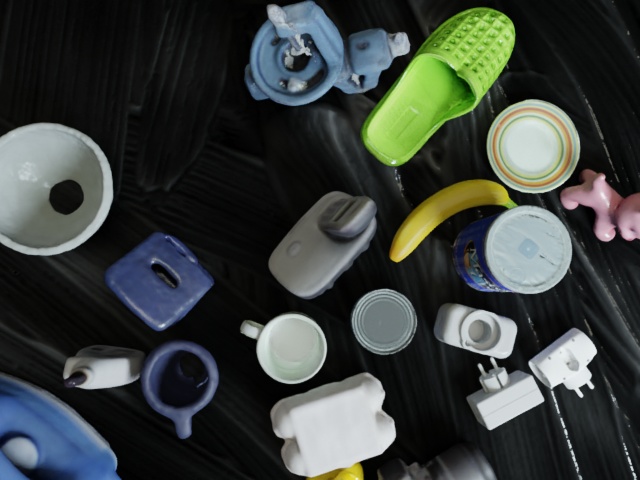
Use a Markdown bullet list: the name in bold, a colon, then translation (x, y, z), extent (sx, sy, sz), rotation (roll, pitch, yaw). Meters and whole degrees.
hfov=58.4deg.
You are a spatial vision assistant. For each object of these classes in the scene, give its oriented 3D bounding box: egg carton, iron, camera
- **egg carton**: translation (0.018, 0.238, 0.735), extent (0.150, 0.069, 0.107), rotation (-18, 87, -4)
- **iron**: translation (-0.363, 0.253, 0.678), extent (0.258, 0.141, 0.119), rotation (43, 85, 1)
- **camera**: translation (0.162, 0.331, 0.720), extent (0.137, 0.100, 0.143), rotation (-31, 88, -5)

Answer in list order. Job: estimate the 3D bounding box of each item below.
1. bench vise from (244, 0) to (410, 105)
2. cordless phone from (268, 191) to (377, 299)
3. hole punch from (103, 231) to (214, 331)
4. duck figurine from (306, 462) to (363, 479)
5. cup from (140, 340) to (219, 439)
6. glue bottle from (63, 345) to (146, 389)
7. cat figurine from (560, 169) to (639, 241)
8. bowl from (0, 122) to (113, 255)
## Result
- **bench vise**: translation (0.003, -0.246, 0.695), extent (0.207, 0.219, 0.121), rotation (-27, 87, -4)
- **cordless phone**: translation (0.006, 0.002, 0.694), extent (0.094, 0.185, 0.148), rotation (39, 85, 1)
- **hole punch**: translation (-0.202, 0.049, 0.727), extent (0.108, 0.091, 0.101), rotation (44, 85, 1)
- **duck figurine**: translation (0.018, 0.328, 0.720), extent (0.077, 0.086, 0.104), rotation (33, 85, 0)
- **cup**: translation (-0.167, 0.180, 0.717), extent (0.091, 0.095, 0.118), rotation (-6, 86, -3)
- **glue bottle**: translation (-0.264, 0.153, 0.675), extent (0.078, 0.173, 0.037), rotation (10, 85, -2)
- **cat figurine**: translation (0.400, -0.044, 0.752), extent (0.128, 0.117, 0.067), rotation (41, 85, 1)
- **bowl**: translation (-0.341, -0.061, 0.736), extent (0.167, 0.074, 0.167), rotation (0, 86, -3)
